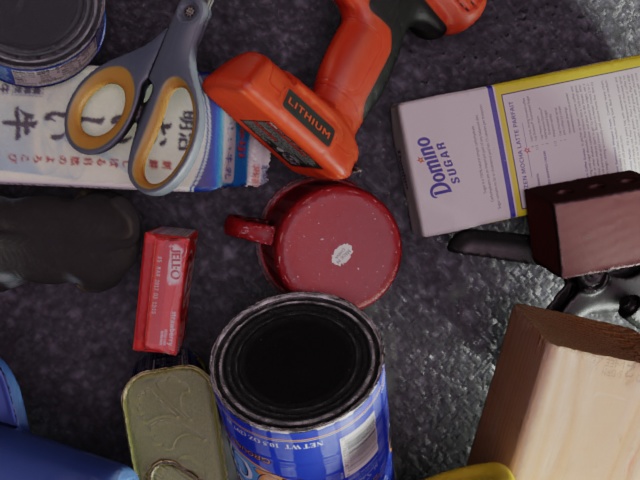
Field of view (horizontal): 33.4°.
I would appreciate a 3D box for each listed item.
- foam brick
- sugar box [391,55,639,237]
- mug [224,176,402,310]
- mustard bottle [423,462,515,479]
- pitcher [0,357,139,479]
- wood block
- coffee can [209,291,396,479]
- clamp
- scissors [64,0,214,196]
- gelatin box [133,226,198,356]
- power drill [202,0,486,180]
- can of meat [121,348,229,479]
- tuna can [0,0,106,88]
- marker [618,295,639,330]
[{"bbox_3d":[0.180,-0.011,0.691,0.078,0.053,0.051,-11,103,-8],"label":"foam brick"},{"bbox_3d":[0.142,-0.065,0.729,0.176,0.048,0.093,-11,96,-4],"label":"sugar box"},{"bbox_3d":[-0.005,0.001,0.695,0.117,0.081,0.093,14,92,-8],"label":"mug"},{"bbox_3d":[0.103,0.236,0.643,0.096,0.058,0.191,-22,100,8],"label":"mustard bottle"},{"bbox_3d":[-0.229,0.144,0.621,0.243,0.145,0.149,13,120,9],"label":"pitcher"},{"bbox_3d":[0.151,0.158,0.705,0.090,0.091,0.206,13,103,-7],"label":"wood block"},{"bbox_3d":[-0.007,0.116,0.661,0.102,0.103,0.140,-15,135,-6],"label":"coffee can"},{"bbox_3d":[0.181,0.032,0.745,0.171,0.039,0.120,-15,108,-4],"label":"clamp"},{"bbox_3d":[-0.093,-0.125,0.622,0.096,0.016,0.202,7,82,18],"label":"scissors"},{"bbox_3d":[-0.097,0.030,0.681,0.030,0.089,0.073,7,93,-4],"label":"gelatin box"},{"bbox_3d":[0.009,-0.146,0.656,0.184,0.057,0.187,41,74,-31],"label":"power drill"},{"bbox_3d":[-0.093,0.125,0.691,0.057,0.084,0.102,-9,95,-7],"label":"can of meat"},{"bbox_3d":[-0.168,-0.133,0.622,0.086,0.034,0.086,2,76,-8],"label":"tuna can"},{"bbox_3d":[0.250,0.075,0.749,0.121,0.020,0.020,37,88,-25],"label":"marker"}]
